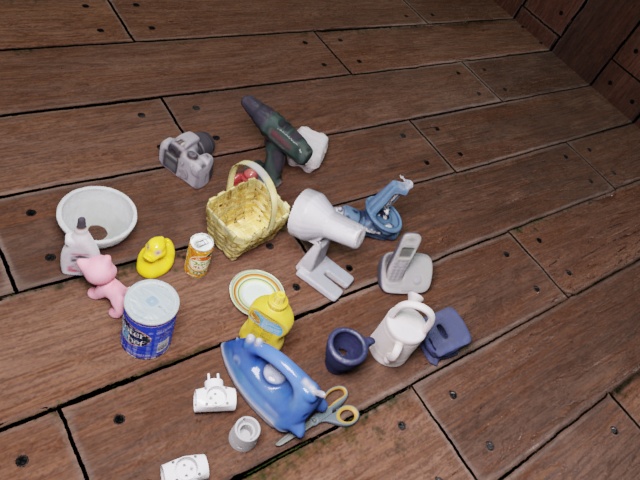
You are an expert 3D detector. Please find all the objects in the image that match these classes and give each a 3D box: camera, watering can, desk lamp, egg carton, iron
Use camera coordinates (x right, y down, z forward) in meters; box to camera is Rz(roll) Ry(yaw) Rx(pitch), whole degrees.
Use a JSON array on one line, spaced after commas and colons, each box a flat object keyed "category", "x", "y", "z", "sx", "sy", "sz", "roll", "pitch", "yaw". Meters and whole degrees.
[{"category": "camera", "x": -0.326, "y": -0.230, "z": 1.502, "sx": 0.143, "sy": 0.100, "sz": 0.137, "roll": 37, "pitch": 47, "yaw": 10}, {"category": "watering can", "x": 0.190, "y": 0.192, "z": 1.294, "sx": 0.101, "sy": 0.194, "sz": 0.173, "roll": 11, "pitch": 48, "yaw": -14}, {"category": "desk lamp", "x": 0.013, "y": 0.005, "z": 1.366, "sx": 0.203, "sy": 0.213, "sz": 0.118, "roll": 36, "pitch": 47, "yaw": 9}, {"category": "egg carton", "x": -0.035, "y": -0.267, "z": 1.678, "sx": 0.107, "sy": 0.069, "sz": 0.150, "roll": 22, "pitch": 46, "yaw": -4}, {"category": "iron", "x": -0.095, "y": 0.264, "z": 1.147, "sx": 0.258, "sy": 0.141, "sz": 0.119, "roll": 39, "pitch": 48, "yaw": 12}]

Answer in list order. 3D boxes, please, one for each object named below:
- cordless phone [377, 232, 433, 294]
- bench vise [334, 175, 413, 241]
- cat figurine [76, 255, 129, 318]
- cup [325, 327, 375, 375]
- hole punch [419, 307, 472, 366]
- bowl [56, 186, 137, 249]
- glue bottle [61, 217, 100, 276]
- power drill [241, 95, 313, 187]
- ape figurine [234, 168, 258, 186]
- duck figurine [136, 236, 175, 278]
[{"category": "cordless phone", "x": 0.232, "y": 0.053, "z": 1.437, "sx": 0.148, "sy": 0.185, "sz": 0.094, "roll": 0, "pitch": 51, "yaw": -22}, {"category": "bench vise", "x": 0.143, "y": -0.072, "z": 1.483, "sx": 0.208, "sy": 0.219, "sz": 0.121, "roll": -13, "pitch": 57, "yaw": -31}, {"category": "cat figurine", "x": -0.435, "y": 0.082, "z": 1.176, "sx": 0.127, "sy": 0.117, "sz": 0.067, "roll": 35, "pitch": 47, "yaw": 9}, {"category": "cup", "x": 0.059, "y": 0.249, "z": 1.257, "sx": 0.118, "sy": 0.095, "sz": 0.091, "roll": -9, "pitch": 56, "yaw": -29}, {"category": "hole punch", "x": 0.293, "y": 0.229, "z": 1.377, "sx": 0.101, "sy": 0.091, "sz": 0.108, "roll": -10, "pitch": 56, "yaw": -29}, {"category": "bowl", "x": -0.498, "y": -0.038, "z": 1.282, "sx": 0.168, "sy": 0.074, "sz": 0.167, "roll": 12, "pitch": 48, "yaw": -13}, {"category": "glue bottle", "x": -0.491, "y": 0.011, "z": 1.175, "sx": 0.078, "sy": 0.173, "sz": 0.037, "roll": -1, "pitch": 52, "yaw": -23}, {"category": "power drill", "x": -0.134, "y": -0.249, "z": 1.525, "sx": 0.229, "sy": 0.208, "sz": 0.076, "roll": 33, "pitch": 47, "yaw": 7}, {"category": "ape figurine", "x": -0.189, "y": -0.152, "z": 1.499, "sx": 0.076, "sy": 0.092, "sz": 0.077, "roll": -10, "pitch": 56, "yaw": -29}, {"category": "duck figurine", "x": -0.363, "y": 0.025, "z": 1.277, "sx": 0.077, "sy": 0.086, "sz": 0.105, "roll": 29, "pitch": 46, "yaw": 3}]
